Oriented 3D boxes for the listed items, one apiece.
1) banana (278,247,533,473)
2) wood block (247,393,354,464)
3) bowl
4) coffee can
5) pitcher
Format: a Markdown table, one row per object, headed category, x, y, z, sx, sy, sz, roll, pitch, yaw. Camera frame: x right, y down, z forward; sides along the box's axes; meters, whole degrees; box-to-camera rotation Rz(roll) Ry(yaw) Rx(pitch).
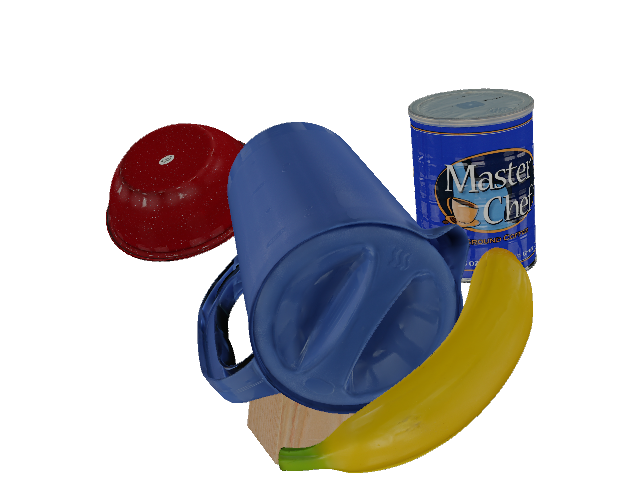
| category | x | y | z | sx | sy | sz | roll | pitch | yaw |
| --- | --- | --- | --- | --- | --- | --- | --- | --- | --- |
| banana | 0.064 | 0.059 | 0.543 | 0.070 | 0.037 | 0.197 | 21 | 43 | 35 |
| wood block | -0.005 | 0.098 | 1.015 | 0.090 | 0.206 | 0.091 | 2 | 14 | -22 |
| bowl | -0.133 | -0.058 | 0.987 | 0.162 | 0.162 | 0.055 | 0 | -41 | 20 |
| coffee can | 0.129 | -0.048 | 0.901 | 0.103 | 0.140 | 0.103 | -5 | 20 | 2 |
| pitcher | -0.008 | 0.009 | 0.746 | 0.149 | 0.145 | 0.243 | 6 | 22 | -15 |
